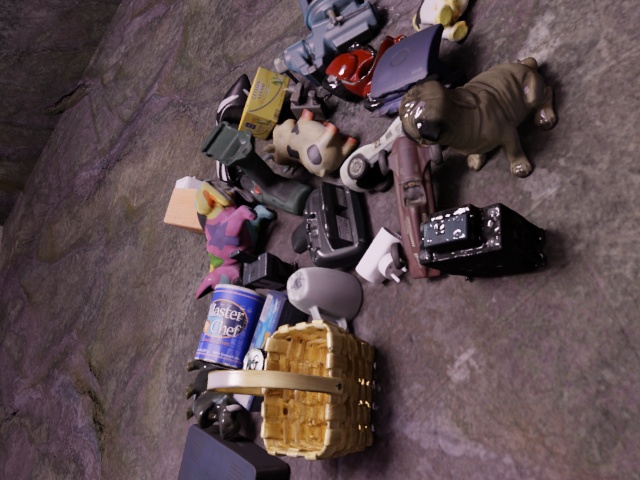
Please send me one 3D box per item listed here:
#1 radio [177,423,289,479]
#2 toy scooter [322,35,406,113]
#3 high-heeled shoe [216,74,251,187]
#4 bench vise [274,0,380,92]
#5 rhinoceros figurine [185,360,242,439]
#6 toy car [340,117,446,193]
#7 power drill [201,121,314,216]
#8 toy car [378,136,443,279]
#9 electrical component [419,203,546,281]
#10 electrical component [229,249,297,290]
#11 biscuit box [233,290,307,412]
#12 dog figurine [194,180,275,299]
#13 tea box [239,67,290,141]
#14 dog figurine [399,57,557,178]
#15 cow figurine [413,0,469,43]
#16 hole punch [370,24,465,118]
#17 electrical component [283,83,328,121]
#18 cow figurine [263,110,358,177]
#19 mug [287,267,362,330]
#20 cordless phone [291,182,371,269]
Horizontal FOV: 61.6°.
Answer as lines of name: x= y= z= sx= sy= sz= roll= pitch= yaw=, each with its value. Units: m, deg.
radio: x=-0.158 y=0.411 z=0.920 sx=0.230 sy=0.073 sz=0.131 roll=4 pitch=78 yaw=51
toy scooter: x=0.086 y=-0.298 z=0.932 sx=0.184 sy=0.075 sz=0.135 roll=39 pitch=105 yaw=46
high-heeled shoe: x=-0.187 y=-0.243 z=1.200 sx=0.145 sy=0.086 sz=0.248 roll=-127 pitch=45 yaw=-68
bench vise: x=-0.005 y=-0.425 z=1.038 sx=0.224 sy=0.129 sz=0.240 roll=-27 pitch=72 yaw=31
rhinoceros figurine: x=-0.193 y=0.290 z=0.990 sx=0.190 sy=0.112 sz=0.073 roll=-131 pitch=44 yaw=-61
toy car: x=0.117 y=-0.139 z=0.828 sx=0.202 sy=0.073 sz=0.056 roll=-36 pitch=50 yaw=34
power drill: x=-0.127 y=-0.126 z=1.004 sx=0.232 sy=0.207 sz=0.086 roll=27 pitch=74 yaw=40
toy car: x=0.133 y=-0.048 z=0.743 sx=0.089 sy=0.053 sz=0.202 roll=-7 pitch=83 yaw=19
electrical component: x=0.186 y=0.004 z=0.643 sx=0.115 sy=0.134 sz=0.058 roll=-19 pitch=61 yaw=46
electrical component: x=-0.106 y=0.055 z=0.971 sx=0.075 sy=0.119 sz=0.048 roll=-24 pitch=58 yaw=39
biscuit box: x=-0.082 y=0.191 z=0.931 sx=0.059 sy=0.062 sz=0.202 roll=16 pitch=87 yaw=52
dog figurine: x=-0.200 y=0.011 z=1.080 sx=0.192 sy=0.108 sz=0.219 roll=32 pitch=102 yaw=12
tea box: x=-0.119 y=-0.276 z=1.113 sx=0.169 sy=0.068 sz=0.098 roll=162 pitch=123 yaw=-76
dog figurine: x=0.194 y=-0.179 z=0.666 sx=0.121 sy=0.190 sz=0.172 roll=4 pitch=76 yaw=50
cow figurine: x=0.213 y=-0.399 z=0.837 sx=0.167 sy=0.068 sz=0.098 roll=-62 pitch=34 yaw=9
hole punch: x=0.137 y=-0.250 z=0.800 sx=0.142 sy=0.092 sz=0.116 roll=-8 pitch=27 yaw=44
electrical component: x=-0.026 y=-0.262 z=1.035 sx=0.078 sy=0.102 sz=0.045 roll=-2 pitch=74 yaw=22
cow figurine: x=-0.029 y=-0.174 z=1.010 sx=0.127 sy=0.085 sz=0.195 roll=-57 pitch=41 yaw=6
mug: x=0.002 y=0.093 z=0.839 sx=0.081 sy=0.107 sz=0.109 roll=-31 pitch=51 yaw=40
cordless phone: x=-0.001 y=-0.002 z=0.922 sx=0.184 sy=0.088 sz=0.146 roll=-42 pitch=46 yaw=46
